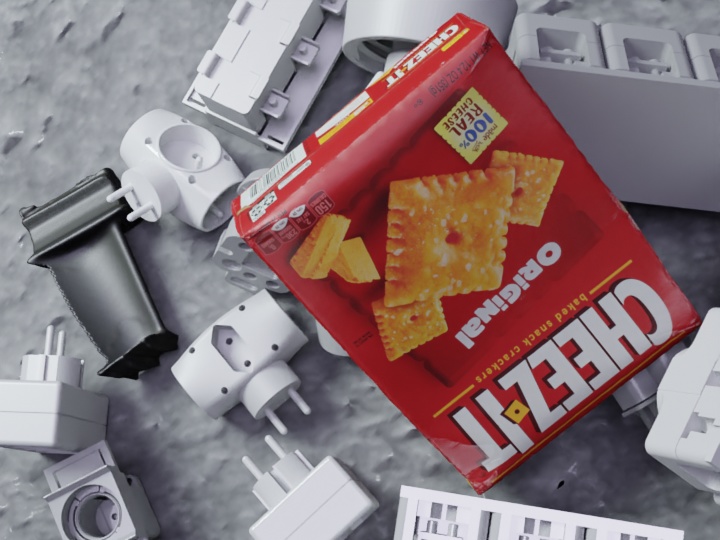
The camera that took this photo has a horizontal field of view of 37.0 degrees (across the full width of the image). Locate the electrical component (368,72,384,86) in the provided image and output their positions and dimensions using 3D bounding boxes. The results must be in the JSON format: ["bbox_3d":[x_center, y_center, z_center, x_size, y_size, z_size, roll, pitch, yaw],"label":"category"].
[{"bbox_3d":[0.013,-0.068,0.672,0.047,0.083,0.075,34,83,13],"label":"electrical component"}]

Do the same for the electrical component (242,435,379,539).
[{"bbox_3d":[-0.039,0.135,0.650,0.066,0.047,0.076,-42,76,-4],"label":"electrical component"}]

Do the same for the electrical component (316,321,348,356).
[{"bbox_3d":[0.000,0.000,0.668,0.043,0.077,0.079,13,39,27],"label":"electrical component"}]

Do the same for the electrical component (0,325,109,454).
[{"bbox_3d":[-0.191,0.073,0.664,0.047,0.083,0.075,1,77,7],"label":"electrical component"}]

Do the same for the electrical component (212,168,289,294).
[{"bbox_3d":[-0.056,-0.026,0.679,0.058,0.078,0.057,24,60,-13],"label":"electrical component"}]

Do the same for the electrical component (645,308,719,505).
[{"bbox_3d":[0.241,0.043,0.580,0.105,0.060,0.186,36,75,-20],"label":"electrical component"}]

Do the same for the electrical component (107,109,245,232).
[{"bbox_3d":[-0.127,-0.057,0.697,0.077,0.044,0.079,41,51,14],"label":"electrical component"}]

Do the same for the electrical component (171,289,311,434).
[{"bbox_3d":[-0.064,0.066,0.671,0.077,0.043,0.079,-41,75,-4],"label":"electrical component"}]

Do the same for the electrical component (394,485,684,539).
[{"bbox_3d":[0.095,0.165,0.605,0.150,0.089,0.061,8,78,8],"label":"electrical component"}]

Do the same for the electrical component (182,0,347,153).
[{"bbox_3d":[-0.057,-0.150,0.711,0.079,0.063,0.121,27,81,12],"label":"electrical component"}]

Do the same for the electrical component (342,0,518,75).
[{"bbox_3d":[0.040,-0.146,0.678,0.108,0.108,0.060,11,85,9],"label":"electrical component"}]

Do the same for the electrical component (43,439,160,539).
[{"bbox_3d":[-0.153,0.149,0.652,0.042,0.064,0.081,-26,76,-1],"label":"electrical component"}]

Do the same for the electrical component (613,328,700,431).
[{"bbox_3d":[0.193,0.072,0.630,0.078,0.058,0.057,-26,78,-24],"label":"electrical component"}]

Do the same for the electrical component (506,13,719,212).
[{"bbox_3d":[0.159,-0.095,0.642,0.150,0.089,0.061,6,45,-2],"label":"electrical component"}]
